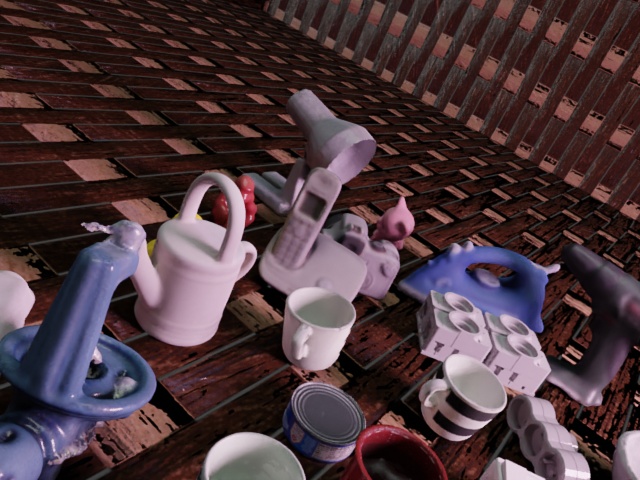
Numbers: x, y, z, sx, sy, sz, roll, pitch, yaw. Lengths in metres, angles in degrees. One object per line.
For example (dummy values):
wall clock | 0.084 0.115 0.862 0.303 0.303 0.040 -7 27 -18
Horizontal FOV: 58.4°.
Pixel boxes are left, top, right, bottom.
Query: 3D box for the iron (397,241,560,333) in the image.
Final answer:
iron | 0.275 0.066 0.975 0.259 0.141 0.118 18 26 -14

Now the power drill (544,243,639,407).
power drill | 0.432 0.144 0.887 0.229 0.208 0.076 34 27 18

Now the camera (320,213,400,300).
camera | 0.055 0.008 0.938 0.143 0.101 0.137 20 26 -9

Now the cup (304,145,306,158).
cup | -0.008 -0.137 1.163 0.092 0.095 0.117 0 35 -41

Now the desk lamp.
desk lamp | -0.022 -0.146 1.031 0.202 0.213 0.118 39 29 27

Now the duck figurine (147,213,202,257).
duck figurine | -0.186 0.003 0.752 0.077 0.086 0.105 34 27 18

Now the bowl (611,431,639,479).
bowl | 0.423 0.321 0.698 0.167 0.074 0.167 20 26 -10

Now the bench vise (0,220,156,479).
bench vise | -0.179 0.104 0.411 0.122 0.219 0.207 18 26 -14

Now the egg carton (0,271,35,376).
egg carton | -0.324 0.078 0.506 0.107 0.069 0.150 15 27 -19

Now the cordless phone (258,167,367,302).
cordless phone | 0.007 0.003 0.807 0.147 0.185 0.094 28 26 6

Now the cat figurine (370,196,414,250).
cat figurine | 0.140 -0.029 1.062 0.067 0.117 0.128 27 26 5

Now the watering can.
watering can | -0.140 0.018 0.638 0.100 0.194 0.173 31 26 14

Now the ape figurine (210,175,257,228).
ape figurine | -0.132 -0.060 0.911 0.078 0.092 0.076 7 31 -32
